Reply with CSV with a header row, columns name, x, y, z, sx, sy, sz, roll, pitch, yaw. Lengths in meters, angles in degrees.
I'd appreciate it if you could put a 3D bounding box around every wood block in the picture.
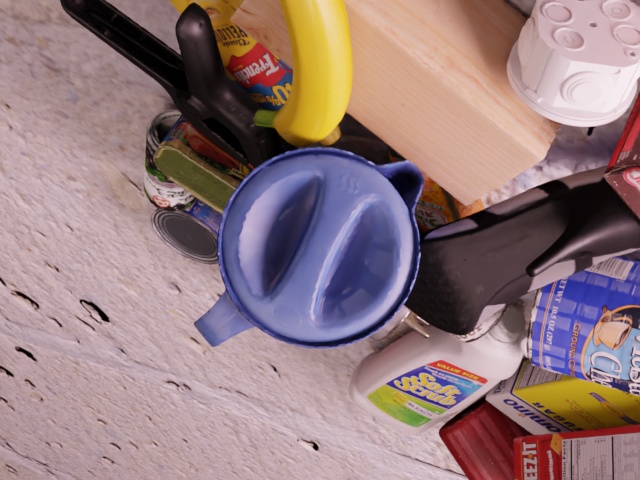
name,x,y,z,sx,sy,sz,roll,pitch,yaw
wood block,0.059,-0.129,0.702,0.206,0.090,0.091,37,150,-11

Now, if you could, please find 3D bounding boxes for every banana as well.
name,x,y,z,sx,sy,sz,roll,pitch,yaw
banana,-0.011,-0.113,0.658,0.070,0.037,0.198,25,149,9

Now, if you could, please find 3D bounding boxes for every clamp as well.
name,x,y,z,sx,sy,sz,roll,pitch,yaw
clamp,-0.098,-0.119,0.811,0.165,0.036,0.209,25,164,38

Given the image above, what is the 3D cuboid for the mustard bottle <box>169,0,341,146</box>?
name,x,y,z,sx,sy,sz,roll,pitch,yaw
mustard bottle,-0.039,-0.144,0.796,0.096,0.058,0.191,0,139,42

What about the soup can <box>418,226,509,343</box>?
name,x,y,z,sx,sy,sz,roll,pitch,yaw
soup can,0.108,0.033,0.926,0.102,0.068,0.069,41,149,-19

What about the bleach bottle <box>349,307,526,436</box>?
name,x,y,z,sx,sy,sz,roll,pitch,yaw
bleach bottle,0.121,0.119,1.051,0.102,0.068,0.251,33,148,-4

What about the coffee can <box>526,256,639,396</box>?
name,x,y,z,sx,sy,sz,roll,pitch,yaw
coffee can,0.243,0.067,0.821,0.140,0.102,0.103,15,147,25

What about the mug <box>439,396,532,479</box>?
name,x,y,z,sx,sy,sz,roll,pitch,yaw
mug,0.179,0.207,1.103,0.093,0.117,0.081,-37,83,19

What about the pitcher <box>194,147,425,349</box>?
name,x,y,z,sx,sy,sz,roll,pitch,yaw
pitcher,-0.005,0.001,0.807,0.149,0.145,0.243,6,-175,2

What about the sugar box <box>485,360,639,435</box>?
name,x,y,z,sx,sy,sz,roll,pitch,yaw
sugar box,0.245,0.145,0.994,0.093,0.048,0.177,36,148,-14

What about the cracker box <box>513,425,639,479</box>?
name,x,y,z,sx,sy,sz,roll,pitch,yaw
cracker box,0.306,0.214,0.960,0.164,0.072,0.214,16,158,-31

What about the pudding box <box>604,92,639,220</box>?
name,x,y,z,sx,sy,sz,roll,pitch,yaw
pudding box,0.237,-0.040,0.678,0.113,0.090,0.039,45,149,-25

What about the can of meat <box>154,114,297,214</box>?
name,x,y,z,sx,sy,sz,roll,pitch,yaw
can of meat,-0.080,-0.077,0.909,0.102,0.083,0.058,33,150,-5

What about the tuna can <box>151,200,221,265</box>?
name,x,y,z,sx,sy,sz,roll,pitch,yaw
tuna can,-0.128,-0.014,1.096,0.086,0.033,0.086,22,149,14
